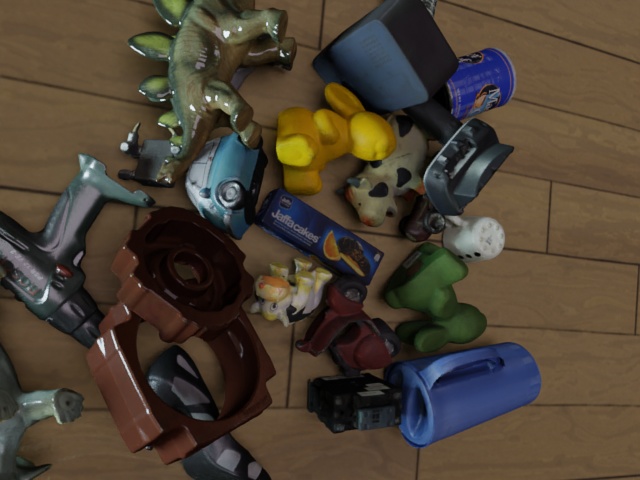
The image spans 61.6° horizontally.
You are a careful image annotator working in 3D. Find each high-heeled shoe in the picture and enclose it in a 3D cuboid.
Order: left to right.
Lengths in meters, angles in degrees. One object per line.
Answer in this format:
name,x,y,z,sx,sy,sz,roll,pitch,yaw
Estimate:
high-heeled shoe,-0.152,0.260,0.772,0.248,0.086,0.145,41,43,-34

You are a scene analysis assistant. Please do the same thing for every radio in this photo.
radio,0.088,-0.255,0.781,0.073,0.230,0.131,-46,108,-12

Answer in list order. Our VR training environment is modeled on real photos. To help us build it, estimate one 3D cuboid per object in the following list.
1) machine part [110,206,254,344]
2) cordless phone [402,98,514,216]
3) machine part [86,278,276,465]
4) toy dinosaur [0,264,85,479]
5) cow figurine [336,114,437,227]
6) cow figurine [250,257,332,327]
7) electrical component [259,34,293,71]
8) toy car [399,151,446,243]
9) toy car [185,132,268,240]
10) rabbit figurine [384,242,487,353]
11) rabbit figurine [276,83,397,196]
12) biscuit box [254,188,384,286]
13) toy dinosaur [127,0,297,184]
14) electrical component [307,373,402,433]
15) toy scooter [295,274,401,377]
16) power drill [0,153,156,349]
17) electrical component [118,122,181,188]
machine part,-0.169,0.043,0.671,0.179,0.056,0.179,30,37,-26
cordless phone,0.182,-0.142,0.818,0.184,0.088,0.146,40,74,5
machine part,-0.171,0.159,0.682,0.201,0.087,0.201,-13,68,-55
toy dinosaur,-0.414,0.153,0.625,0.405,0.192,0.131,62,26,8
cow figurine,0.108,-0.112,0.858,0.127,0.085,0.195,21,75,-11
cow figurine,-0.049,0.082,0.761,0.068,0.167,0.098,24,103,21
electrical component,-0.081,-0.295,0.814,0.094,0.021,0.063,20,61,-20
toy car,0.194,-0.087,0.891,0.053,0.089,0.202,31,78,-13
toy car,-0.137,-0.087,0.757,0.103,0.109,0.161,9,76,3
rabbit figurine,0.198,0.112,0.870,0.170,0.121,0.159,46,80,-12
rabbit figurine,0.026,-0.150,0.802,0.173,0.121,0.162,-4,47,9
biscuit box,-0.002,-0.002,0.827,0.202,0.059,0.063,31,78,-18
toy dinosaur,-0.137,-0.277,0.726,0.199,0.105,0.471,15,67,7
electrical component,0.055,0.243,0.803,0.115,0.134,0.058,-1,91,-21
toy scooter,0.038,0.149,0.822,0.135,0.075,0.183,-39,120,-10
power drill,-0.309,0.008,0.703,0.232,0.086,0.207,39,82,-16
electrical component,-0.225,-0.114,0.730,0.102,0.045,0.078,12,74,19
